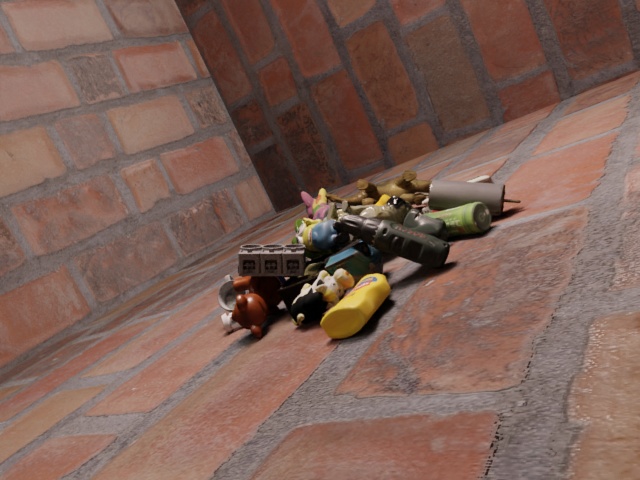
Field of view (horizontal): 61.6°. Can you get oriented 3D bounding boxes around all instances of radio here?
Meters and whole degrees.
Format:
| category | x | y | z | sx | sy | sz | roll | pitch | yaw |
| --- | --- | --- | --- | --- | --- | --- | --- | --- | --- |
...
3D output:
| category | x | y | z | sx | sy | sz | roll | pitch | yaw |
| --- | --- | --- | --- | --- | --- | --- | --- | --- | --- |
| radio | 0.002 | 0.093 | 1.290 | 0.131 | 0.073 | 0.229 | -21 | 10 | 21 |

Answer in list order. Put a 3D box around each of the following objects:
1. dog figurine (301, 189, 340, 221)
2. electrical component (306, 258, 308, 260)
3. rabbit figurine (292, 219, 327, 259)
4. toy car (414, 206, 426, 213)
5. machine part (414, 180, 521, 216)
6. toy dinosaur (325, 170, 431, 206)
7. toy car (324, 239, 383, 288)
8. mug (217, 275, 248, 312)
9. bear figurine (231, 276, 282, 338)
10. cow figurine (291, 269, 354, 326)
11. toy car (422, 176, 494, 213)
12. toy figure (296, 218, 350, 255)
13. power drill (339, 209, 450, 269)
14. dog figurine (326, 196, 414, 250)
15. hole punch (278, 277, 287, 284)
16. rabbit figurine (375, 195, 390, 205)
| category | x | y | z | sx | sy | sz | roll | pitch | yaw |
| --- | --- | --- | --- | --- | --- | --- | --- | --- | --- |
| dog figurine | 0.022 | -0.084 | 1.679 | 0.108 | 0.219 | 0.191 | -15 | -27 | -23 |
| electrical component | -0.102 | 0.080 | 1.565 | 0.115 | 0.058 | 0.134 | 1 | -7 | -31 |
| rabbit figurine | -0.003 | -0.004 | 1.475 | 0.159 | 0.121 | 0.170 | 23 | 24 | 25 |
| toy car | 0.263 | -0.065 | 1.576 | 0.202 | 0.053 | 0.089 | -20 | 7 | 36 |
| machine part | 0.347 | -0.100 | 1.275 | 0.243 | 0.079 | 0.079 | 6 | 22 | 22 |
| toy dinosaur | 0.248 | -0.144 | 1.624 | 0.472 | 0.105 | 0.198 | -4 | -2 | -4 |
| toy car | 0.089 | 0.055 | 1.188 | 0.109 | 0.103 | 0.161 | -25 | 2 | 31 |
| mug | -0.223 | 0.151 | 1.438 | 0.081 | 0.110 | 0.107 | -31 | -26 | -2 |
| bear figurine | -0.162 | 0.155 | 1.264 | 0.132 | 0.120 | 0.196 | -24 | 13 | 27 |
| cow figurine | -0.001 | 0.117 | 1.095 | 0.098 | 0.068 | 0.167 | -47 | 4 | -38 |
| toy car | 0.376 | -0.111 | 1.456 | 0.202 | 0.073 | 0.056 | -23 | 8 | 12 |
| toy figure | 0.009 | -0.005 | 1.301 | 0.180 | 0.089 | 0.082 | -8 | 54 | 55 |
| power drill | 0.181 | -0.018 | 1.162 | 0.232 | 0.086 | 0.207 | 23 | 14 | 24 |
| dog figurine | 0.125 | -0.045 | 1.361 | 0.190 | 0.121 | 0.172 | -8 | 2 | -27 |
| hole punch | -0.140 | 0.114 | 1.452 | 0.092 | 0.115 | 0.142 | -20 | 7 | -21 |
| rabbit figurine | 0.164 | -0.025 | 1.436 | 0.162 | 0.121 | 0.173 | -27 | 27 | 5 |
